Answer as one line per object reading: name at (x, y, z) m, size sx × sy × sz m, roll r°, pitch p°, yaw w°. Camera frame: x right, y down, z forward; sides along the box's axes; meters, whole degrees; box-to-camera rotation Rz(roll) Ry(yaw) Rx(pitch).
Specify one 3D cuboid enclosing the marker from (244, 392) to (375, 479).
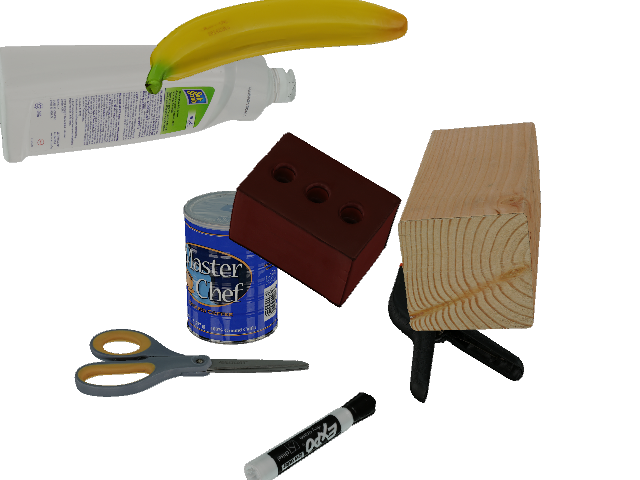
marker at (-0.004, 0.139, 0.760) m, size 0.120 × 0.020 × 0.020 m, roll -26°, pitch 17°, yaw -39°

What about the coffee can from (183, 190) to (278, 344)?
coffee can at (-0.097, 0.028, 1.167) m, size 0.103 × 0.140 × 0.103 m, roll 1°, pitch 23°, yaw -1°

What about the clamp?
clamp at (0.128, 0.089, 1.078) m, size 0.120 × 0.171 × 0.039 m, roll 1°, pitch -45°, yaw -19°

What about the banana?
banana at (-0.038, -0.140, 0.747) m, size 0.197 × 0.070 × 0.037 m, roll -18°, pitch -38°, yaw -19°

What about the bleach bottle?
bleach bottle at (-0.146, -0.123, 0.919) m, size 0.250 × 0.068 × 0.103 m, roll -5°, pitch -31°, yaw -17°

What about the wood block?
wood block at (0.124, -0.017, 0.837) m, size 0.091 × 0.090 × 0.206 m, roll -3°, pitch 23°, yaw 14°

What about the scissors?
scissors at (-0.120, 0.102, 0.957) m, size 0.201 × 0.016 × 0.096 m, roll -7°, pitch 32°, yaw -18°

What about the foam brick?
foam brick at (-0.004, -0.012, 0.591) m, size 0.078 × 0.053 × 0.051 m, roll 31°, pitch -32°, yaw 13°
